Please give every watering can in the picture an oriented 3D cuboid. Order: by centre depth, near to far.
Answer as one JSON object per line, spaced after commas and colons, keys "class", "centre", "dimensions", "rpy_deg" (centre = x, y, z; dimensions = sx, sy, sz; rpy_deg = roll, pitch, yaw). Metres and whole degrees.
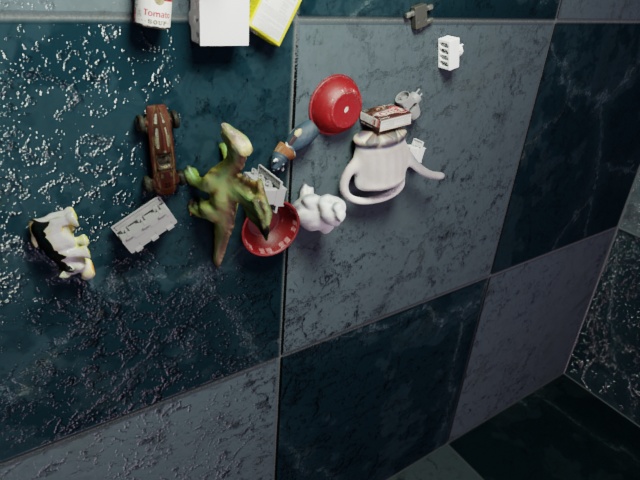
{"class": "watering can", "centre": [0.209, -0.220, 1.459], "dimensions": [0.349, 0.106, 0.219], "rpy_deg": [-17, 124, -20]}

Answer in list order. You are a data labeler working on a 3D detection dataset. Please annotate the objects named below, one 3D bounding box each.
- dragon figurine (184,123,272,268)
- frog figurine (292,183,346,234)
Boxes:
{"class": "dragon figurine", "centre": [-0.192, -0.072, 1.152], "dimensions": [0.123, 0.245, 0.402], "rpy_deg": [-22, 125, -31]}
{"class": "frog figurine", "centre": [0.004, -0.068, 1.357], "dimensions": [0.123, 0.162, 0.134], "rpy_deg": [-36, 132, -13]}
